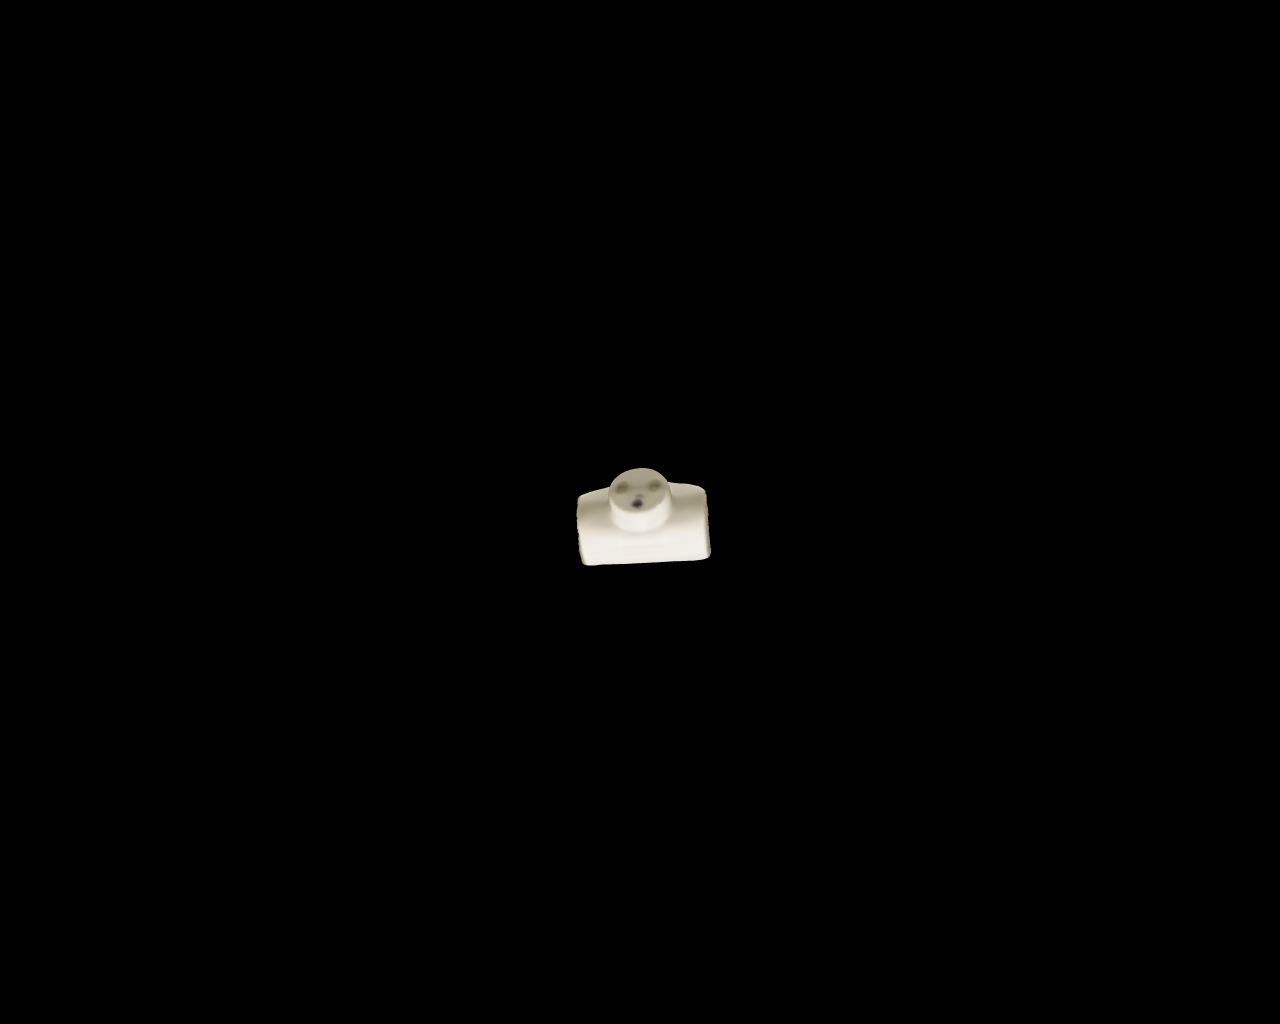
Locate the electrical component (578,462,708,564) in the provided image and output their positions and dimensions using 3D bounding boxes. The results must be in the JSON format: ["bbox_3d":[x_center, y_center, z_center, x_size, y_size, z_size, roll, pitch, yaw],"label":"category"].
[{"bbox_3d":[0.001,-0.003,0.650,0.077,0.043,0.079,-4,-39,5],"label":"electrical component"}]
